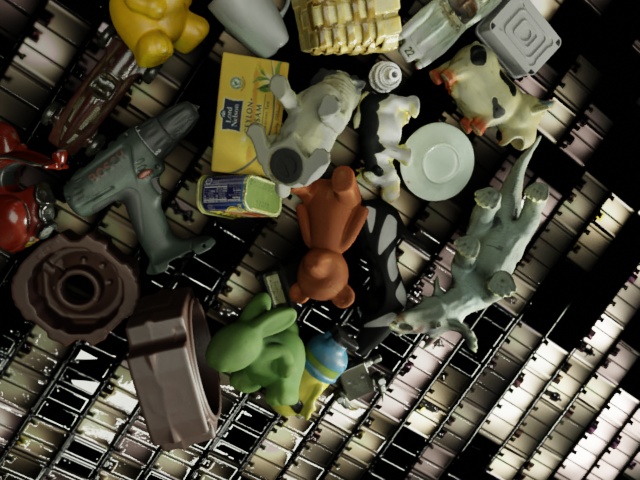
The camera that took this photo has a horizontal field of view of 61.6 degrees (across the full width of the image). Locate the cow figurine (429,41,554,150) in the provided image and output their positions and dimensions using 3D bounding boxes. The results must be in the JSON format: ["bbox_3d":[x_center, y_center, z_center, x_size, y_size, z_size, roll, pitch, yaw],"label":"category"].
[{"bbox_3d":[0.282,-0.226,0.859,0.127,0.085,0.194,-38,106,6],"label":"cow figurine"}]

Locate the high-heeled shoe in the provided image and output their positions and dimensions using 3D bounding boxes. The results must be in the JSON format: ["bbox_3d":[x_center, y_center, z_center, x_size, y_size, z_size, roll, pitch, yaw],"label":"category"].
[{"bbox_3d":[0.076,0.061,0.886,0.145,0.086,0.248,26,92,-12],"label":"high-heeled shoe"}]

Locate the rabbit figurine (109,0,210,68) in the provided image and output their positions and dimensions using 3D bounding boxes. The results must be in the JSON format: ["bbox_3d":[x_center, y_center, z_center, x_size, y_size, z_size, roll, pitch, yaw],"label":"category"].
[{"bbox_3d":[-0.199,-0.334,0.692,0.122,0.173,0.162,-31,95,-38],"label":"rabbit figurine"}]

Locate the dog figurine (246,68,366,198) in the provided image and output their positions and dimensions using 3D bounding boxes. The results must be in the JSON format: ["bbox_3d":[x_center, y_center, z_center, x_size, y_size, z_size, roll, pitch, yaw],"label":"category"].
[{"bbox_3d":[-0.005,-0.157,0.777,0.121,0.190,0.172,35,114,8],"label":"dog figurine"}]

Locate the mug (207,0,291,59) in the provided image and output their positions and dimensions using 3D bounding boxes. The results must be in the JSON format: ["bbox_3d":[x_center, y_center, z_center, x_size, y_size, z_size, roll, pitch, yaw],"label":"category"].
[{"bbox_3d":[-0.088,-0.323,0.770,0.109,0.081,0.107,-44,118,-10],"label":"mug"}]

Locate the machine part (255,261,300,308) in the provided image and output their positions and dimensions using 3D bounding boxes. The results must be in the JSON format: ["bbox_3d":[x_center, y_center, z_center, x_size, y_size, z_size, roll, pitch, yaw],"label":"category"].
[{"bbox_3d":[-0.030,0.065,0.887,0.139,0.039,0.084,-21,97,-4],"label":"machine part"}]

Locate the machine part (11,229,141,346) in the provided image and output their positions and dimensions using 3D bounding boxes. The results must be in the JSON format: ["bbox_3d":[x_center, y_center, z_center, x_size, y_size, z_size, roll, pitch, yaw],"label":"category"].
[{"bbox_3d":[-0.363,0.070,0.813,0.179,0.056,0.179,-2,103,-9],"label":"machine part"}]

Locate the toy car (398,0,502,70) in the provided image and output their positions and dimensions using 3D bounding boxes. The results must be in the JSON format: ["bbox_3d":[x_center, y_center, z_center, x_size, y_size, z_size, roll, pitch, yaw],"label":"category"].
[{"bbox_3d":[0.203,-0.348,0.827,0.202,0.056,0.073,-41,107,0],"label":"toy car"}]

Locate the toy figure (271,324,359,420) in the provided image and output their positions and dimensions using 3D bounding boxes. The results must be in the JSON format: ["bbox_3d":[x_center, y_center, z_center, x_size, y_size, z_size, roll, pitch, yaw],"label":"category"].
[{"bbox_3d":[-0.016,0.217,0.902,0.089,0.082,0.180,37,101,3],"label":"toy figure"}]

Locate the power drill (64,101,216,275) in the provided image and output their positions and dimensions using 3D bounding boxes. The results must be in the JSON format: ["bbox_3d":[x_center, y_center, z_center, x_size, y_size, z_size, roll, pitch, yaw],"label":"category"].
[{"bbox_3d":[-0.237,-0.065,0.794,0.232,0.086,0.207,-29,110,-2],"label":"power drill"}]

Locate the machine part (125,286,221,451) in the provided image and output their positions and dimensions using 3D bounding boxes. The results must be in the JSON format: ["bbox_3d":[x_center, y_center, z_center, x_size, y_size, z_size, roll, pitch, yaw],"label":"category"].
[{"bbox_3d":[-0.207,0.182,0.791,0.087,0.201,0.201,-11,104,-5],"label":"machine part"}]

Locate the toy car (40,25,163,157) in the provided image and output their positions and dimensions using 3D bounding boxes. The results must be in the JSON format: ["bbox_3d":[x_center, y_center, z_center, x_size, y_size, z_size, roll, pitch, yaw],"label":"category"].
[{"bbox_3d":[-0.311,-0.208,0.762,0.089,0.053,0.202,39,92,-20],"label":"toy car"}]

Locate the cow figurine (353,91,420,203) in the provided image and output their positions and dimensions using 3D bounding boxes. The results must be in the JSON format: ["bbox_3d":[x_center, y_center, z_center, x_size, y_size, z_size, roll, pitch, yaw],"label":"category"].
[{"bbox_3d":[0.095,-0.145,0.846,0.098,0.068,0.167,7,98,-7],"label":"cow figurine"}]

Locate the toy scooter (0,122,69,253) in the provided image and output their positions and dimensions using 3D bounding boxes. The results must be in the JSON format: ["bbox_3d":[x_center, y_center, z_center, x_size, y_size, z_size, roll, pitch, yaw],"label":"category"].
[{"bbox_3d":[-0.408,-0.073,0.748,0.135,0.075,0.183,-1,99,12],"label":"toy scooter"}]

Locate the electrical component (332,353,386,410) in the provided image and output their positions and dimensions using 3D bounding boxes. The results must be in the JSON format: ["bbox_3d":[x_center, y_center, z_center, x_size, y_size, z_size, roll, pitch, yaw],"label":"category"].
[{"bbox_3d":[0.070,0.252,0.943,0.102,0.045,0.078,-16,107,-7],"label":"electrical component"}]

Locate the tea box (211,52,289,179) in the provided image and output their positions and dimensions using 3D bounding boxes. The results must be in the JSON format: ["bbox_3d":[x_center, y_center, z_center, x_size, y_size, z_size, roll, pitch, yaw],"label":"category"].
[{"bbox_3d":[-0.106,-0.182,0.799,0.098,0.068,0.169,4,103,-12],"label":"tea box"}]

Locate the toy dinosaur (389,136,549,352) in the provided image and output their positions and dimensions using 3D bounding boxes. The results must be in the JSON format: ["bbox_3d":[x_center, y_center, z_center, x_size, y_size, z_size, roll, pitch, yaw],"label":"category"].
[{"bbox_3d":[0.275,0.022,0.883,0.131,0.192,0.405,33,64,16],"label":"toy dinosaur"}]

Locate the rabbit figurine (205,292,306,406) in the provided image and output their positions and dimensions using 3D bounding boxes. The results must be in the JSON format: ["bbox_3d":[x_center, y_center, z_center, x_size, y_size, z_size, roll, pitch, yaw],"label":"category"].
[{"bbox_3d":[-0.092,0.166,0.814,0.170,0.121,0.159,34,81,-53],"label":"rabbit figurine"}]

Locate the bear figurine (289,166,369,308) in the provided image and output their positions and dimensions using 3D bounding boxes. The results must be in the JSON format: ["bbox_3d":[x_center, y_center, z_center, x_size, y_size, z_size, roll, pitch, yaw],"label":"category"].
[{"bbox_3d":[0.000,-0.001,0.813,0.120,0.131,0.196,7,76,23],"label":"bear figurine"}]
